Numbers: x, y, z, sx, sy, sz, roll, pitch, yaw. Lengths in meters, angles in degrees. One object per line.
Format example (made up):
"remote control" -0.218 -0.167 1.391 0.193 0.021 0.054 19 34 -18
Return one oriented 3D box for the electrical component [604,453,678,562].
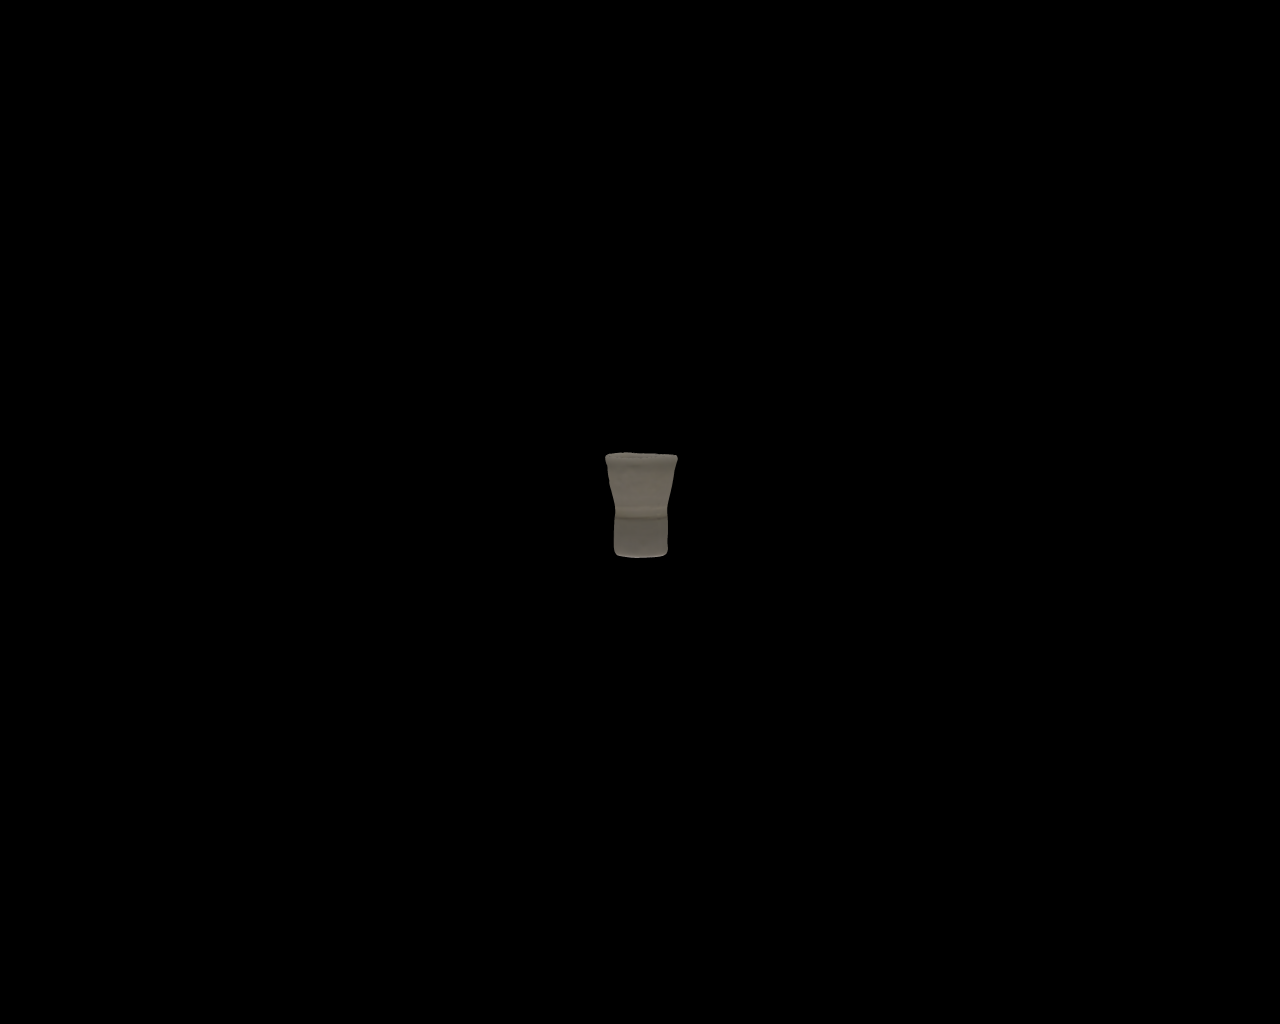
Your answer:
"electrical component" 0.001 -0.003 0.650 0.044 0.065 0.044 0 5 0
